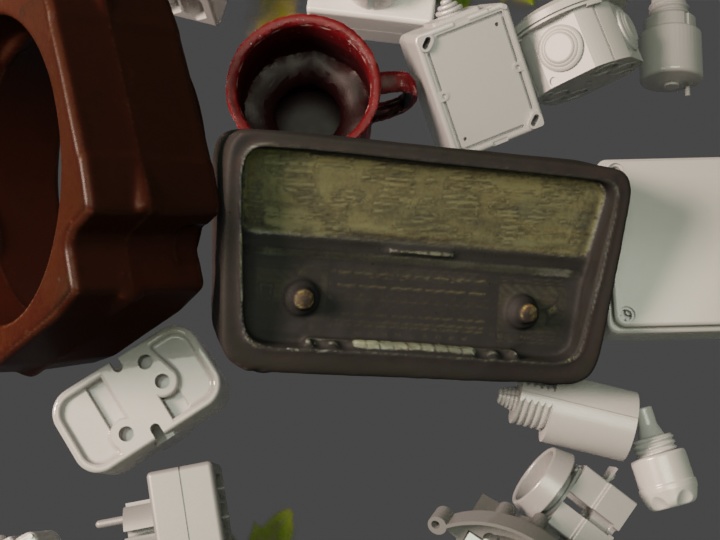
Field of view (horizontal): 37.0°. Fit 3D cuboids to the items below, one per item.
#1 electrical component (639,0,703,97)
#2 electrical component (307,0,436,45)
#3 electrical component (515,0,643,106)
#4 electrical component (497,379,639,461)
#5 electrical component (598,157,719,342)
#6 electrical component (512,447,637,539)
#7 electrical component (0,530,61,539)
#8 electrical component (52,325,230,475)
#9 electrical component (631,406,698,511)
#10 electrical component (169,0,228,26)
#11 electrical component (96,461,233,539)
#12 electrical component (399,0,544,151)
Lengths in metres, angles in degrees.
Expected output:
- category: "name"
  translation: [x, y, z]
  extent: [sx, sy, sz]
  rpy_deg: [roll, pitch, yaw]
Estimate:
- category: "electrical component"
  translation: [0.205, -0.154, 0.710]
  extent: [0.040, 0.040, 0.078]
  rpy_deg: [2, 77, 1]
- category: "electrical component"
  translation: [0.009, -0.186, 0.700]
  extent: [0.083, 0.075, 0.047]
  rpy_deg: [7, 78, 2]
- category: "electrical component"
  translation: [0.138, -0.143, 0.689]
  extent: [0.080, 0.080, 0.051]
  rpy_deg: [-20, 84, -4]
- category: "electrical component"
  translation: [0.124, 0.086, 0.657]
  extent: [0.081, 0.043, 0.043]
  rpy_deg: [13, 78, 3]
- category: "electrical component"
  translation: [0.201, -0.012, 0.671]
  extent: [0.109, 0.056, 0.108]
  rpy_deg: [-1, 78, 0]
- category: "electrical component"
  translation: [0.126, 0.139, 0.645]
  extent: [0.055, 0.048, 0.066]
  rpy_deg: [38, 81, 0]
- category: "electrical component"
  translation: [-0.198, 0.195, 0.626]
  extent: [0.062, 0.061, 0.096]
  rpy_deg: [-24, 79, -5]
- category: "electrical component"
  translation: [-0.129, 0.080, 0.651]
  extent: [0.095, 0.059, 0.053]
  rpy_deg: [-33, 80, -7]
- category: "electrical component"
  translation: [0.182, 0.114, 0.656]
  extent: [0.035, 0.035, 0.061]
  rpy_deg: [-14, 76, -3]
- category: "electrical component"
  translation: [-0.126, -0.216, 0.722]
  extent: [0.083, 0.047, 0.075]
  rpy_deg: [15, 78, 3]
- category: "electrical component"
  translation: [-0.118, 0.154, 0.641]
  extent: [0.077, 0.047, 0.065]
  rpy_deg: [-10, 78, -3]
- category: "electrical component"
  translation: [0.067, -0.126, 0.681]
  extent: [0.062, 0.061, 0.096]
  rpy_deg: [-22, 105, -5]
